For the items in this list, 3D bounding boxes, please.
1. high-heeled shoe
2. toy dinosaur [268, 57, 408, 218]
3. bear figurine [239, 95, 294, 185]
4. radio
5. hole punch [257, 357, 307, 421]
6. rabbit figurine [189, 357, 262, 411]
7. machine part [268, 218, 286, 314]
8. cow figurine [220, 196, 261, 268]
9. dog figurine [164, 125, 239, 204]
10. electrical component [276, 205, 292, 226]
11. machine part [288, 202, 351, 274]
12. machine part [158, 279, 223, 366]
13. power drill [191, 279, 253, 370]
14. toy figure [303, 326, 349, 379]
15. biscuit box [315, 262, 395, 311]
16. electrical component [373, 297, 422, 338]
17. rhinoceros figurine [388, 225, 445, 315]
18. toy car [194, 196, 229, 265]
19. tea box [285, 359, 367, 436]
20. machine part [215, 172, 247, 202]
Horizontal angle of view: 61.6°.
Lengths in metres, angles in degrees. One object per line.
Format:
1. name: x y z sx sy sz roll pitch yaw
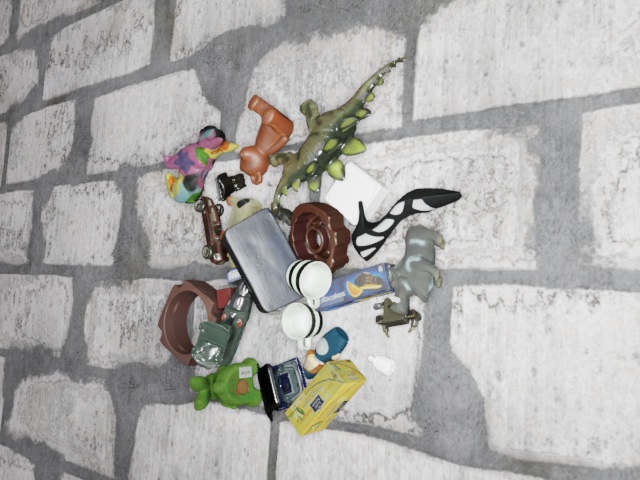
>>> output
1. high-heeled shoe: 0.185 -0.029 1.162 0.249 0.086 0.145 -5 109 20
2. toy dinosaur: 0.023 -0.240 1.249 0.471 0.105 0.199 -56 44 10
3. bear figurine: -0.161 -0.253 1.395 0.196 0.131 0.120 -49 50 13
4. radio: -0.128 0.053 1.268 0.229 0.131 0.073 61 160 2
5. hole punch: -0.093 0.349 1.290 0.115 0.092 0.142 -47 58 56
6. rabbit figurine: -0.251 0.379 1.362 0.170 0.159 0.121 -21 81 47
7. machine part: -0.121 0.064 1.346 0.079 0.079 0.243 -7 79 34
8. cow figurine: -0.197 -0.014 1.412 0.127 0.085 0.194 8 87 42
9. dog figurine: -0.332 -0.216 1.521 0.219 0.108 0.191 -20 71 28
10. electrical component: -0.089 -0.063 1.350 0.094 0.063 0.021 45 109 32
11. machine part: -0.003 -0.004 1.257 0.180 0.056 0.179 16 112 45
12. machine part: -0.339 0.224 1.470 0.201 0.087 0.201 29 98 34
13. power drill: -0.222 0.199 1.264 0.086 0.207 0.231 19 100 0
14. toy figure: 0.005 0.265 1.243 0.154 0.058 0.064 -51 20 20
15. biscuit box: 0.077 0.109 1.211 0.203 0.059 0.063 -22 71 31
16. electrical component: 0.165 0.162 1.155 0.102 0.045 0.078 -22 43 28
17. rhinoceros figurine: 0.195 0.061 1.103 0.112 0.073 0.190 12 81 18
18. toy car: -0.289 -0.029 1.472 0.053 0.089 0.202 -23 69 31
19. tea box: 0.013 0.349 1.198 0.068 0.098 0.169 46 111 31
20. machine part: -0.250 -0.149 1.473 0.139 0.039 0.084 -4 89 53
